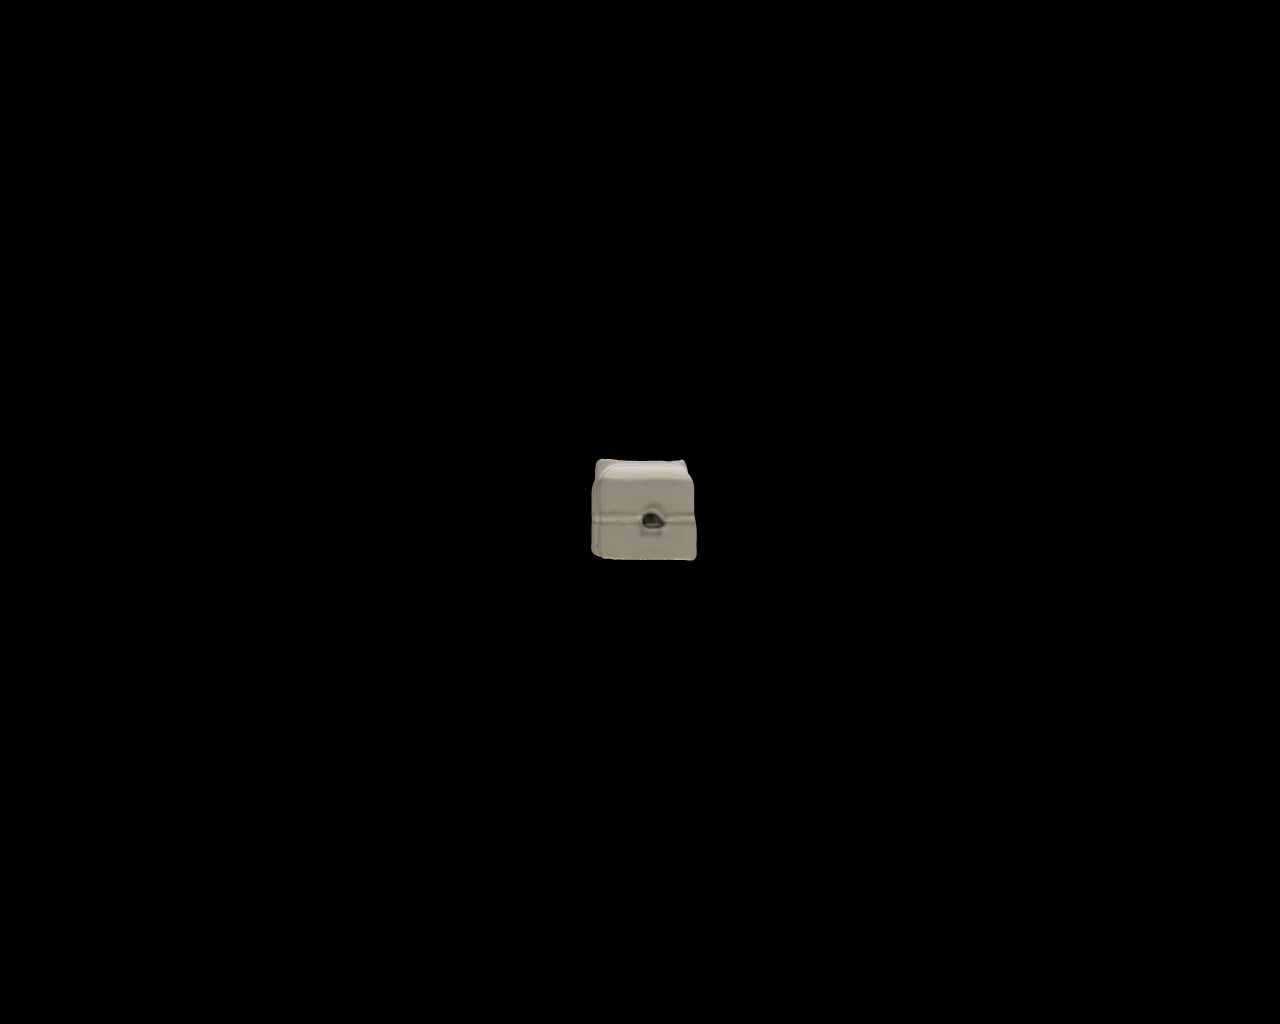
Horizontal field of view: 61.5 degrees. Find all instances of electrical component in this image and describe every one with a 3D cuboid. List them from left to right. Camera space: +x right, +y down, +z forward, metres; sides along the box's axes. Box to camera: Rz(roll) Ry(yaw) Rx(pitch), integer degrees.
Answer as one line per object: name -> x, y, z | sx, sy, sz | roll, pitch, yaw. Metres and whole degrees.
electrical component -> 0.001, -0.003, 0.650 | 0.054, 0.059, 0.095 | 0, 0, -7
